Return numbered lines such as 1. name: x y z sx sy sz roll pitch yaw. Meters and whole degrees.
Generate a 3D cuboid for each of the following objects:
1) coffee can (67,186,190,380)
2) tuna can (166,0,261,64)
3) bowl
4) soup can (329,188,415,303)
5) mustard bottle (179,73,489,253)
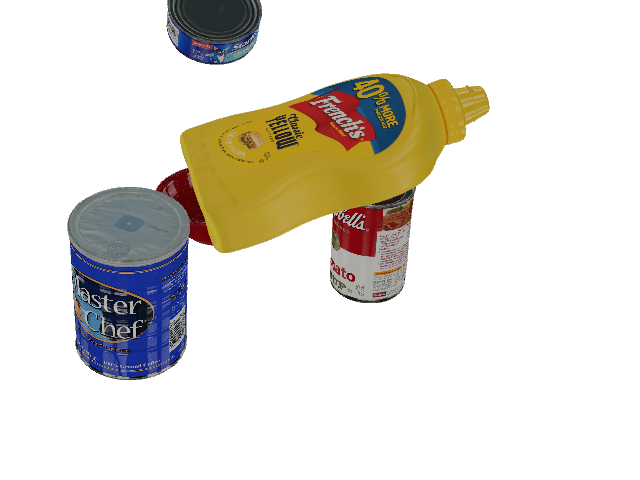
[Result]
1. coffee can: -0.168 0.038 0.944 0.102 0.140 0.103 4 39 -3
2. tuna can: -0.098 -0.203 0.977 0.086 0.086 0.034 0 -32 -11
3. bowl: -0.124 -0.039 1.329 0.162 0.055 0.162 0 30 0
4. soup can: 0.043 -0.006 0.912 0.068 0.102 0.068 2 35 -1
5. mustard bottle: 0.013 -0.059 0.667 0.191 0.058 0.096 -18 41 -5
